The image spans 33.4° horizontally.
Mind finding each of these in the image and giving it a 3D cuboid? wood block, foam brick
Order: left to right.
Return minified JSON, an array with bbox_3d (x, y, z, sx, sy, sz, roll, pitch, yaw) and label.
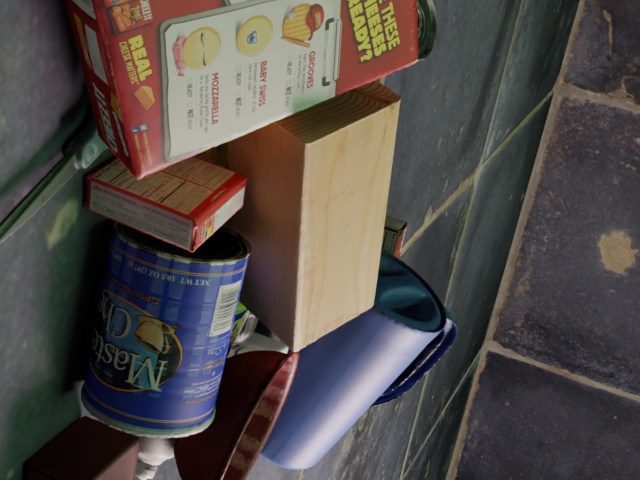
[{"bbox_3d":[-0.180,0.179,0.803,0.078,0.053,0.051,-39,144,-58],"label":"foam brick"},{"bbox_3d":[-0.010,-0.028,0.801,0.090,0.091,0.206,-28,142,-30],"label":"wood block"}]

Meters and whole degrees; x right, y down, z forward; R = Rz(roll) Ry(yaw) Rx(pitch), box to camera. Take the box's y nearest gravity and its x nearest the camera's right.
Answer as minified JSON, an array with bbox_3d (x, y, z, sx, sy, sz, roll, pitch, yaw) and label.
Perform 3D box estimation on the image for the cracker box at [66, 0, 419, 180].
[{"bbox_3d":[-0.046,-0.154,0.652,0.213,0.072,0.164,-26,135,-21],"label":"cracker box"}]

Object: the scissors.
[{"bbox_3d":[-0.150,-0.077,0.688,0.201,0.016,0.096,-46,148,-55],"label":"scissors"}]

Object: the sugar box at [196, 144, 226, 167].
[{"bbox_3d":[-0.066,-0.097,0.881,0.176,0.048,0.093,-34,140,-62],"label":"sugar box"}]

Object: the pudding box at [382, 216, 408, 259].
[{"bbox_3d":[0.033,0.009,1.190,0.039,0.113,0.090,-44,149,-65],"label":"pudding box"}]

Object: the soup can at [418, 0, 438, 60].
[{"bbox_3d":[0.050,-0.202,1.006,0.068,0.102,0.068,-8,99,-54],"label":"soup can"}]

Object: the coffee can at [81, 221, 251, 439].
[{"bbox_3d":[-0.115,0.061,0.793,0.102,0.103,0.140,-28,134,-66],"label":"coffee can"}]

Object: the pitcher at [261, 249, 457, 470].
[{"bbox_3d":[0.024,0.134,1.147,0.243,0.149,0.144,-54,169,25],"label":"pitcher"}]

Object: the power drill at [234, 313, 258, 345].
[{"bbox_3d":[-0.036,0.010,1.069,0.184,0.057,0.187,-71,164,7],"label":"power drill"}]

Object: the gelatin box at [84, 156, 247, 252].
[{"bbox_3d":[-0.107,-0.032,0.741,0.073,0.089,0.030,-48,153,-53],"label":"gelatin box"}]

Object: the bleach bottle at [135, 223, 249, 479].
[{"bbox_3d":[-0.109,0.089,0.919,0.251,0.068,0.102,-68,164,-4],"label":"bleach bottle"}]

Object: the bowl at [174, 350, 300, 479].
[{"bbox_3d":[-0.077,0.153,0.896,0.162,0.055,0.162,-62,171,-17],"label":"bowl"}]
